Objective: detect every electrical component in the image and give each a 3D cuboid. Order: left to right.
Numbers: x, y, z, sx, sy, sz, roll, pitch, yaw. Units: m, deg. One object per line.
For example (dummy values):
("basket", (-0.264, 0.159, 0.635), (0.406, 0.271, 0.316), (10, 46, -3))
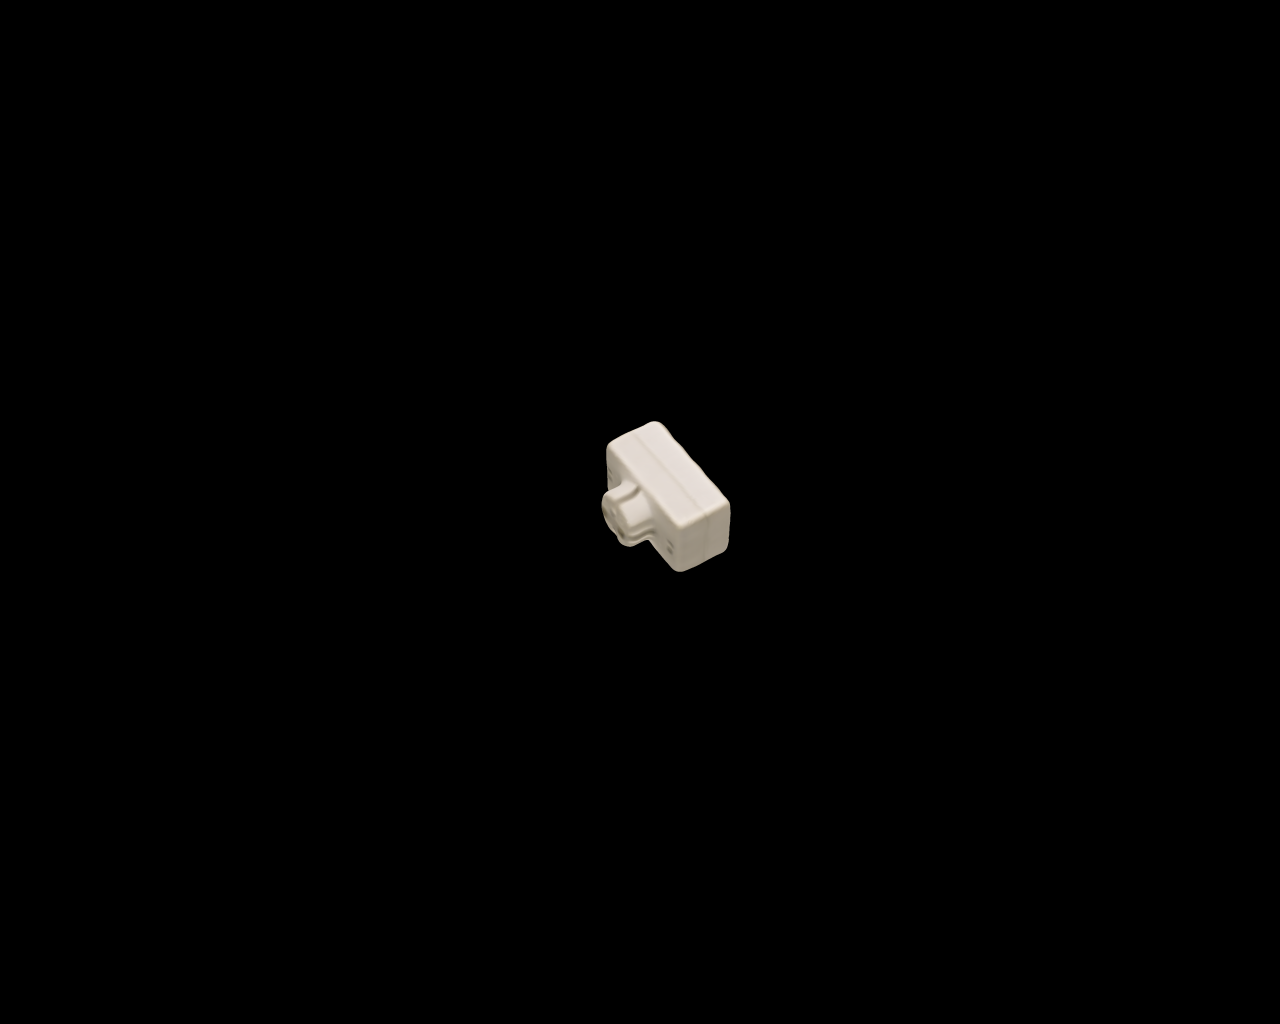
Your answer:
("electrical component", (0.001, -0.003, 0.650), (0.076, 0.083, 0.047), (-25, -36, -20))
